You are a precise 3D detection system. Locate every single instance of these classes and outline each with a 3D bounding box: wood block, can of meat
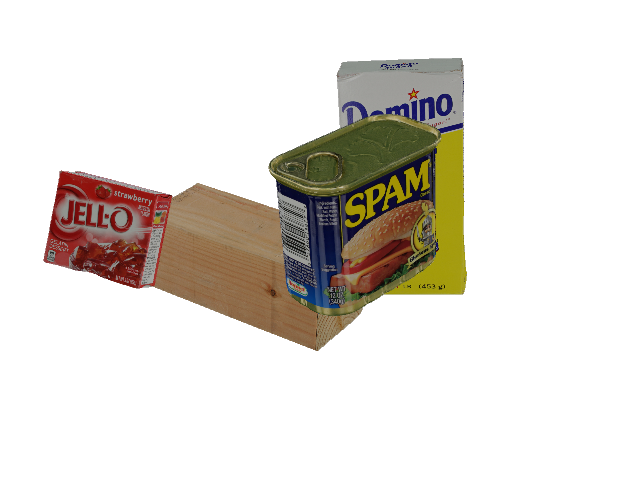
[{"bbox_3d":[-0.066,0.023,1.074,0.206,0.091,0.090,19,33,27],"label":"wood block"},{"bbox_3d":[0.023,-0.015,0.618,0.101,0.084,0.058,-27,37,-35],"label":"can of meat"}]

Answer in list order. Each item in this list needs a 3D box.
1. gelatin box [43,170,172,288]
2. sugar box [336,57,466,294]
[{"bbox_3d":[-0.164,-0.009,0.817,0.089,0.073,0.030,15,7,19],"label":"gelatin box"},{"bbox_3d":[0.063,-0.046,0.807,0.093,0.176,0.048,-1,23,8],"label":"sugar box"}]
